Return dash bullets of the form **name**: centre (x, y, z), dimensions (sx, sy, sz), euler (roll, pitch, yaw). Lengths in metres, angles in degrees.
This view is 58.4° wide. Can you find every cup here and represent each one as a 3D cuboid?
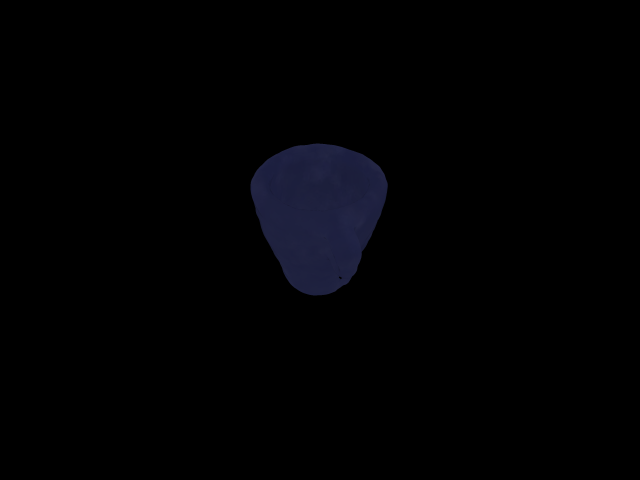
- **cup**: centre (0.004, 0.001, 0.400), dimensions (0.092, 0.095, 0.117), euler (-11, 43, -12)
